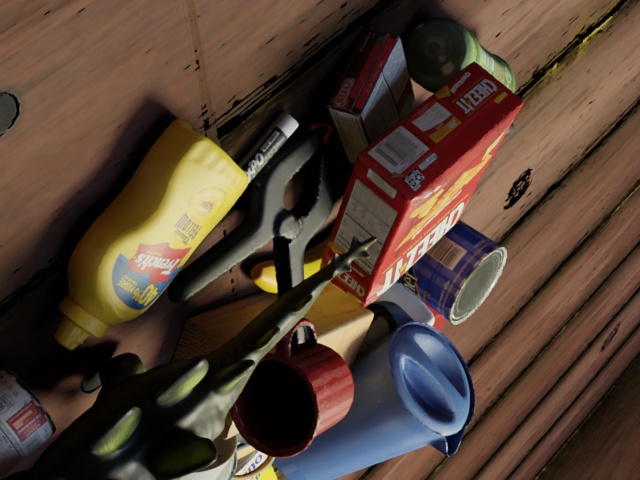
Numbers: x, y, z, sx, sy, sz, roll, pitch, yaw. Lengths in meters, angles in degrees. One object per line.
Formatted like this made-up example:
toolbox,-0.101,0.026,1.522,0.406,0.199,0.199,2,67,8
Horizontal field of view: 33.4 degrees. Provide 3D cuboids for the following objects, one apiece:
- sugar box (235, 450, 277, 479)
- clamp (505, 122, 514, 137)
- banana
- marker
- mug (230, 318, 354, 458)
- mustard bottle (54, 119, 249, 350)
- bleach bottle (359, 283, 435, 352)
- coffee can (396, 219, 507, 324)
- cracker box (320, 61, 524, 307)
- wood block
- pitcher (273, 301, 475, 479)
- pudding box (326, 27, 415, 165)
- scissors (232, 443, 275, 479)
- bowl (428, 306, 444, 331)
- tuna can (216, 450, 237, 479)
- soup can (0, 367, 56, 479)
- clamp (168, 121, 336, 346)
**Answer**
sugar box,-0.099,0.299,1.286,0.093,0.048,0.176,-45,155,-19
clamp,0.125,-0.091,1.176,0.171,0.039,0.120,-9,148,-39
banana,-0.004,0.015,1.109,0.197,0.037,0.070,-33,133,-40
marker,-0.064,-0.060,0.923,0.121,0.020,0.020,-50,155,-8
mug,-0.022,0.126,0.954,0.081,0.093,0.117,-15,107,-60
mustard bottle,-0.139,0.004,0.824,0.191,0.058,0.096,-52,155,-4
bleach bottle,0.046,0.160,1.328,0.067,0.103,0.251,-21,148,-46
coffee can,0.124,0.014,1.203,0.102,0.140,0.103,-41,152,-27
cracker box,0.093,-0.047,1.024,0.164,0.072,0.214,-40,164,-27
wood block,-0.048,0.112,1.086,0.205,0.090,0.091,-18,136,-52
pitcher,0.045,0.188,1.229,0.243,0.145,0.149,-33,-151,39
pudding box,0.049,-0.129,0.994,0.090,0.039,0.113,-63,156,-17
scissors,-0.138,0.241,1.166,0.201,0.016,0.096,-10,101,-31
bowl,0.118,0.124,1.438,0.162,0.055,0.162,-40,152,-27
tuna can,-0.131,0.238,1.128,0.085,0.034,0.086,-16,115,-38
soup can,-0.257,0.152,0.792,0.102,0.069,0.068,-41,152,-28
clamp,-0.033,-0.006,0.973,0.164,0.036,0.210,37,77,-43
